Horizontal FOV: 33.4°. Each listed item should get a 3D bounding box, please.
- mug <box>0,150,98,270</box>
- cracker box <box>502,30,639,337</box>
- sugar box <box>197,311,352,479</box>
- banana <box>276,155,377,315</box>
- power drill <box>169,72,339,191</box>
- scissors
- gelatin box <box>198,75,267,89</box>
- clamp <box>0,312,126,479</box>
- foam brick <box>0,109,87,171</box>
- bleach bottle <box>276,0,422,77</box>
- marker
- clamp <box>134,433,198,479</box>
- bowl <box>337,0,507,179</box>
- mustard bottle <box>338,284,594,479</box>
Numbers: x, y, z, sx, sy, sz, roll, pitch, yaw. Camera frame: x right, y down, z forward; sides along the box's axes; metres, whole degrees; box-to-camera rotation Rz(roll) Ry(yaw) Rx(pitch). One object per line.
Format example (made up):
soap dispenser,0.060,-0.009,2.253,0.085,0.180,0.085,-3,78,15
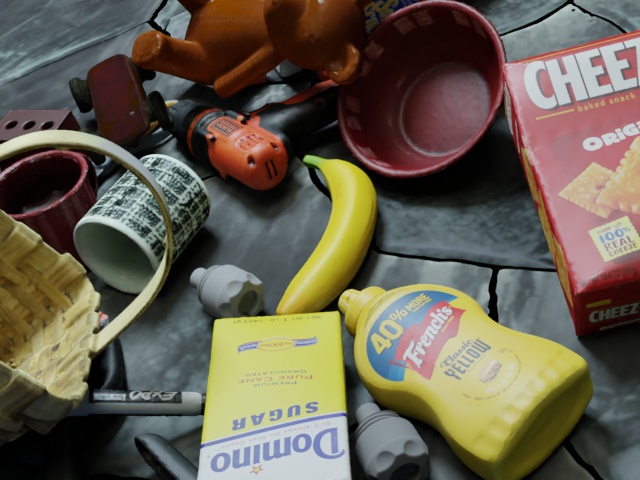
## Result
mug,-0.229,-0.027,0.940,0.093,0.081,0.117,1,42,21
cracker box,0.235,-0.052,0.769,0.164,0.072,0.214,-13,56,5
sugar box,-0.027,0.114,0.693,0.093,0.048,0.176,-5,28,1
banana,0.012,-0.006,0.866,0.070,0.037,0.197,-14,38,20
power drill,-0.039,-0.126,1.011,0.187,0.057,0.185,-34,38,-18
scissors,-0.220,-0.083,1.056,0.096,0.016,0.201,24,54,41
gelatin box,-0.109,-0.183,1.101,0.073,0.030,0.089,-14,30,-43
clamp,-0.211,0.134,0.776,0.165,0.036,0.209,-3,39,18
foam brick,-0.281,-0.095,1.063,0.078,0.051,0.053,3,43,22
bleach bottle,0.061,-0.255,1.091,0.250,0.102,0.068,-23,62,-9
marker,-0.116,0.115,0.749,0.121,0.020,0.020,3,38,-9
clamp,-0.068,0.174,0.676,0.171,0.039,0.120,1,46,12
bowl,0.096,-0.123,0.924,0.162,0.055,0.162,-11,70,31
mustard bottle,0.080,0.080,0.719,0.096,0.058,0.192,-43,44,-17
